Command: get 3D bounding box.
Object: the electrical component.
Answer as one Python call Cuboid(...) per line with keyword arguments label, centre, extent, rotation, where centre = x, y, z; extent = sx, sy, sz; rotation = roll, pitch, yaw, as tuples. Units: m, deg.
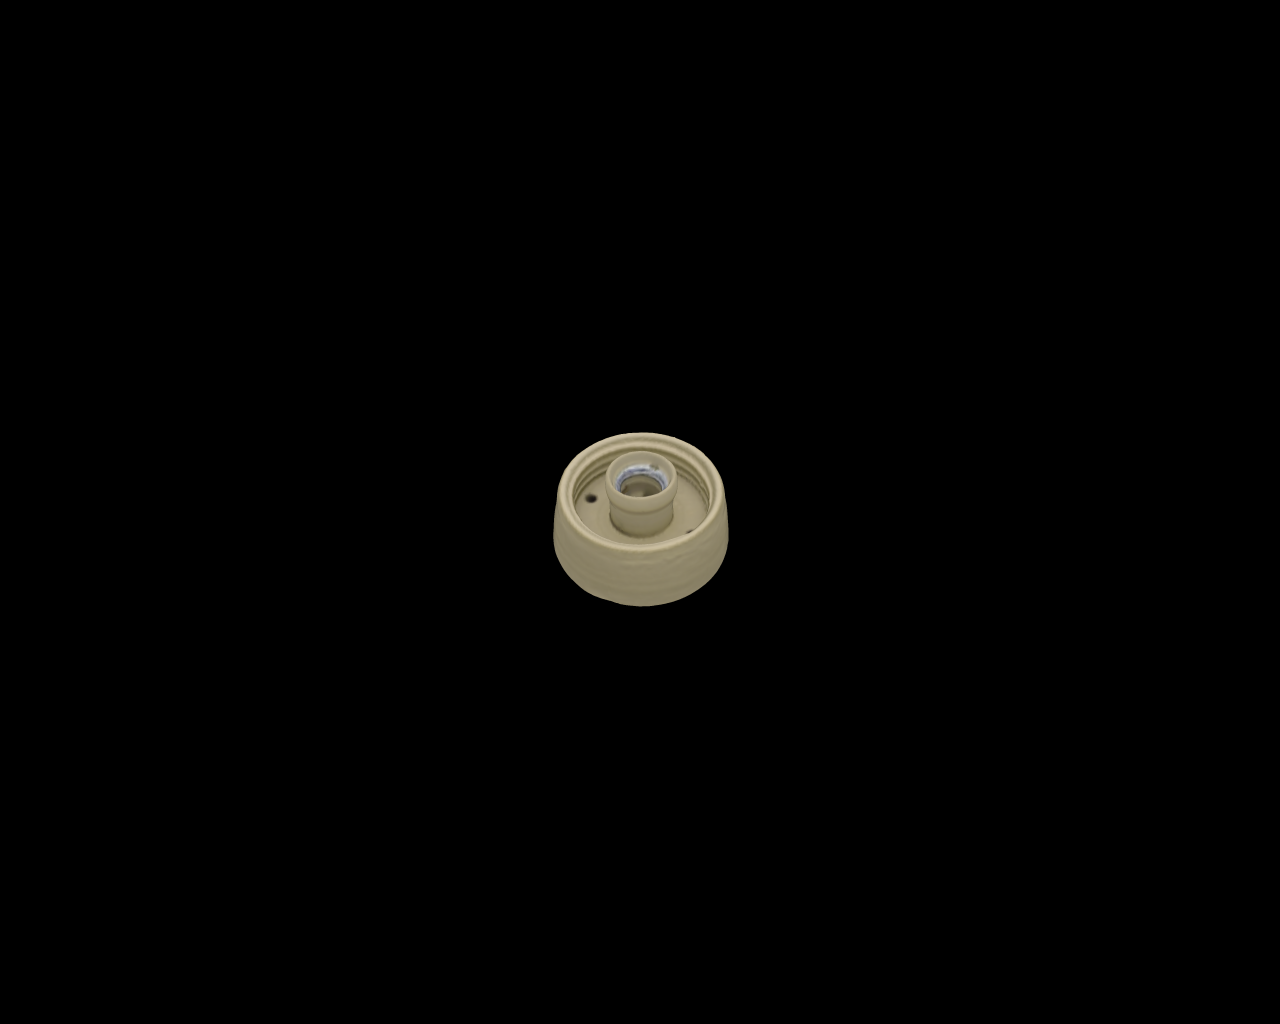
Cuboid(label="electrical component", centre=(0.001, -0.003, 0.650), extent=(0.108, 0.108, 0.060), rotation=(0, -42, 0))
